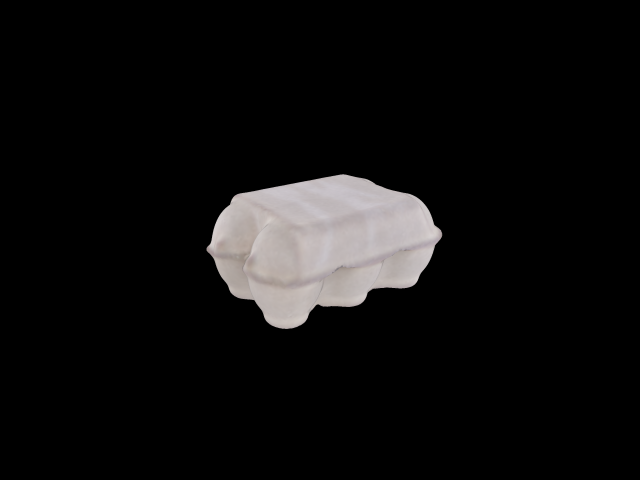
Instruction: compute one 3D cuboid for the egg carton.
[{"bbox_3d":[0.004,0.001,0.400,0.151,0.069,0.107,-16,27,-33],"label":"egg carton"}]
